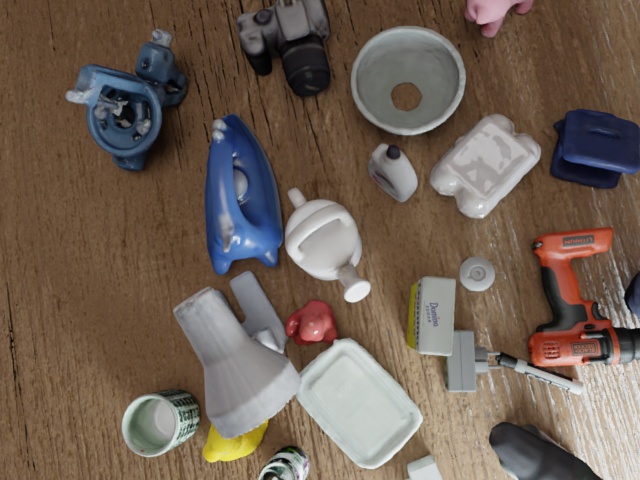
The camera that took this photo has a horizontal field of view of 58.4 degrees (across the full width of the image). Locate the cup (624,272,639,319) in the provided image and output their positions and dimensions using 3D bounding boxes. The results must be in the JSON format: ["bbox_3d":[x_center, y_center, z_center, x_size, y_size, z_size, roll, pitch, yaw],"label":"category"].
[{"bbox_3d":[0.459,0.086,0.763,0.092,0.095,0.117,-40,79,-1],"label":"cup"}]

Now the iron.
[{"bbox_3d":[-0.130,-0.086,0.832,0.118,0.141,0.258,-9,80,5],"label":"iron"}]

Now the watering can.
[{"bbox_3d":[0.009,0.001,0.776,0.172,0.194,0.101,34,86,10],"label":"watering can"}]

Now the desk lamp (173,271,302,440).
[{"bbox_3d":[-0.111,0.142,0.757,0.118,0.213,0.203,-32,79,1],"label":"desk lamp"}]

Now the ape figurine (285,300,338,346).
[{"bbox_3d":[-0.011,0.122,0.811,0.077,0.092,0.076,28,85,10],"label":"ape figurine"}]

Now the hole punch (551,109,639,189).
[{"bbox_3d":[0.389,-0.136,0.808,0.108,0.091,0.101,13,83,8],"label":"hole punch"}]

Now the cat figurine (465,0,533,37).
[{"bbox_3d":[0.263,-0.362,0.844,0.128,0.118,0.067,-39,79,-1],"label":"cat figurine"}]

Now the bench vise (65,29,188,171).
[{"bbox_3d":[-0.288,-0.222,0.831,0.121,0.220,0.207,3,81,7],"label":"bench vise"}]

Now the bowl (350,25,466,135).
[{"bbox_3d":[0.130,-0.228,0.859,0.167,0.075,0.167,-1,81,6],"label":"bowl"}]

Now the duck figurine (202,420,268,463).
[{"bbox_3d":[-0.123,0.269,0.803,0.077,0.086,0.104,43,88,11],"label":"duck figurine"}]

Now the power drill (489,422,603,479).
[{"bbox_3d":[0.287,0.290,0.692,0.229,0.208,0.076,36,87,11],"label":"power drill"}]

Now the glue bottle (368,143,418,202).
[{"bbox_3d":[0.100,-0.102,0.793,0.078,0.173,0.037,39,87,11],"label":"glue bottle"}]

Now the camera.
[{"bbox_3d":[-0.046,-0.293,0.876,0.143,0.101,0.137,-16,80,4],"label":"camera"}]

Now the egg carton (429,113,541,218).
[{"bbox_3d":[0.238,-0.109,0.831,0.107,0.069,0.150,43,88,11],"label":"egg carton"}]
